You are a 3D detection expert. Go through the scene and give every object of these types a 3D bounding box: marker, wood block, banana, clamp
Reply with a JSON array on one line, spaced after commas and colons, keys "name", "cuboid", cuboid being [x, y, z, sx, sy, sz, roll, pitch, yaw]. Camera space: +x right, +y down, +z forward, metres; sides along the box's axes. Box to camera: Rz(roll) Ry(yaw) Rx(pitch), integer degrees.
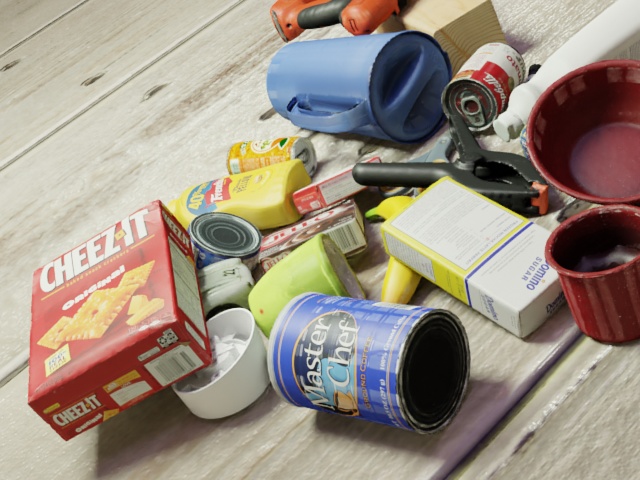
[{"name": "marker", "cuboid": [0.245, -0.171, 1.247, 0.020, 0.020, 0.121, -8, 35, 28]}, {"name": "wood block", "cuboid": [0.152, -0.279, 1.411, 0.090, 0.091, 0.206, -32, 31, -8]}, {"name": "banana", "cuboid": [0.083, 0.005, 1.083, 0.070, 0.037, 0.198, -53, 18, 24]}, {"name": "clamp", "cuboid": [0.147, -0.069, 1.120, 0.164, 0.036, 0.210, -26, 35, -25]}]

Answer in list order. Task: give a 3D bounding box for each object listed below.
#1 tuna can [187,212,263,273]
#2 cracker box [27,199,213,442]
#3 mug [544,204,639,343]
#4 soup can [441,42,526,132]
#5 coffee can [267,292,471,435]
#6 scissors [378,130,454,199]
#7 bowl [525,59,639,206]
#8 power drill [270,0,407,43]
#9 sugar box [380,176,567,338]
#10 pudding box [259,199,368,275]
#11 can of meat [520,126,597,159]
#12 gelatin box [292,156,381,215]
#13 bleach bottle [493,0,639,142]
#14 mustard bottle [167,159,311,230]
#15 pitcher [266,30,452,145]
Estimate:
[{"name": "tuna can", "cuboid": [-0.107, 0.005, 1.182, 0.086, 0.034, 0.086, 12, 33, -8]}, {"name": "cracker box", "cuboid": [-0.203, 0.072, 1.053, 0.164, 0.072, 0.214, -29, 36, 7]}, {"name": "mug", "cuboid": [0.249, 0.023, 0.883, 0.117, 0.081, 0.093, -42, 34, -25]}, {"name": "soup can", "cuboid": [0.192, -0.180, 1.245, 0.069, 0.068, 0.102, -2, 32, 35]}, {"name": "coffee can", "cuboid": [0.040, 0.101, 0.899, 0.141, 0.103, 0.102, 5, 42, 41]}, {"name": "scissors", "cuboid": [0.124, -0.102, 1.232, 0.096, 0.016, 0.201, -9, 34, 22]}, {"name": "bowl", "cuboid": [0.275, -0.089, 0.990, 0.162, 0.055, 0.162, -8, 58, 13]}, {"name": "power drill", "cuboid": [0.039, -0.327, 1.429, 0.188, 0.057, 0.184, 0, 38, 42]}, {"name": "sugar box", "cuboid": [0.149, 0.012, 0.977, 0.093, 0.048, 0.176, -37, 49, -20]}, {"name": "pudding box", "cuboid": [-0.007, 0.001, 1.133, 0.113, 0.039, 0.090, -21, 15, 6]}, {"name": "can of meat", "cuboid": [0.266, -0.102, 1.090, 0.102, 0.057, 0.084, -28, 28, -5]}, {"name": "gelatin box", "cuboid": [0.022, -0.060, 1.197, 0.089, 0.030, 0.073, -27, 5, -23]}, {"name": "bleach bottle", "cuboid": [0.293, -0.188, 1.155, 0.250, 0.102, 0.068, -33, 49, -13]}, {"name": "mustard bottle", "cuboid": [-0.110, -0.042, 1.276, 0.192, 0.058, 0.096, -11, 35, 24]}, {"name": "pitcher", "cuboid": [0.032, -0.190, 1.330, 0.243, 0.149, 0.145, 13, 87, 52]}]
